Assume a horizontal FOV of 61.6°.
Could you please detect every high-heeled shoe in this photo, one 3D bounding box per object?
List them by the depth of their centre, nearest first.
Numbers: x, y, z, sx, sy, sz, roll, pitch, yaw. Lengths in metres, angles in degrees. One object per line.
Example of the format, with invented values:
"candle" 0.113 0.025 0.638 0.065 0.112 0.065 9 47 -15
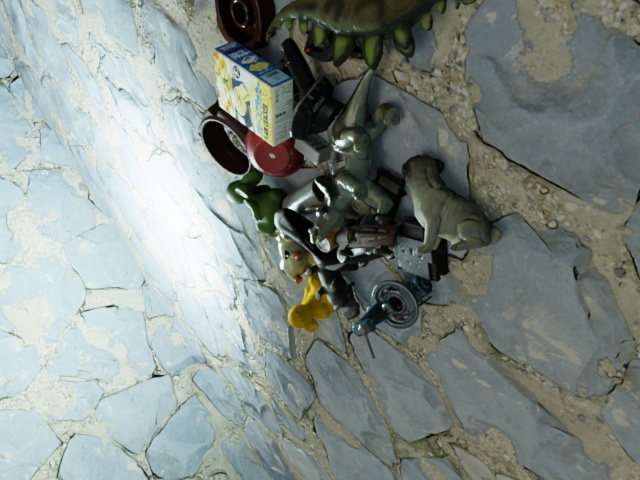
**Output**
"high-heeled shoe" -0.003 -0.004 1.369 0.249 0.086 0.145 24 156 3

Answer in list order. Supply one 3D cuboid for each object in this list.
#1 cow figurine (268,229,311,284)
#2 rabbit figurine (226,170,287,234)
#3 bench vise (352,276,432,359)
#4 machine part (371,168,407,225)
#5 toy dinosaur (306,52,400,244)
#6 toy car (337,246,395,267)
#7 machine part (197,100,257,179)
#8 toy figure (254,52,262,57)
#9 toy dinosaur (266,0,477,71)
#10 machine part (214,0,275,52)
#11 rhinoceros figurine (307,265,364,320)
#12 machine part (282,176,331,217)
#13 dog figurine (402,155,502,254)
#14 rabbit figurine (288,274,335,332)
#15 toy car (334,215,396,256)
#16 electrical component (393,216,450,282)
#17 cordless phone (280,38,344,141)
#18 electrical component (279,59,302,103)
"cow figurine" -0.086 0.022 1.563 0.127 0.085 0.194 28 139 29
"rabbit figurine" -0.185 -0.112 1.467 0.170 0.121 0.159 21 156 8
"bench vise" 0.144 0.164 1.245 0.224 0.240 0.128 -25 93 42
"machine part" 0.149 -0.091 1.188 0.084 0.039 0.138 28 137 26
"toy dinosaur" 0.067 -0.185 1.131 0.192 0.131 0.404 31 118 50
"toy car" 0.114 0.025 1.296 0.202 0.073 0.056 -22 60 57
"machine part" -0.230 -0.270 1.461 0.201 0.087 0.201 46 147 -4
"toy figure" -0.193 -0.420 1.342 0.064 0.058 0.154 42 150 -18
"toy dinosaur" 0.061 -0.403 0.934 0.472 0.105 0.198 22 124 40
"machine part" -0.171 -0.521 1.225 0.180 0.056 0.179 32 140 33
"rhinoceros figurine" 0.043 0.129 1.457 0.073 0.112 0.190 -41 68 30
"machine part" -0.026 -0.105 1.372 0.243 0.079 0.079 -23 99 57
"dog figurine" 0.250 -0.076 1.027 0.172 0.121 0.190 -5 92 11
"rabbit figurine" -0.030 0.194 1.549 0.122 0.173 0.162 43 141 15
"toy car" 0.097 -0.008 1.209 0.202 0.053 0.089 -2 78 59
"electrical component" 0.216 0.015 1.169 0.115 0.058 0.134 16 130 44
"cordless phone" -0.040 -0.318 1.122 0.089 0.146 0.184 -8 127 37
"electrical component" -0.059 -0.364 1.219 0.078 0.045 0.102 3 120 51
